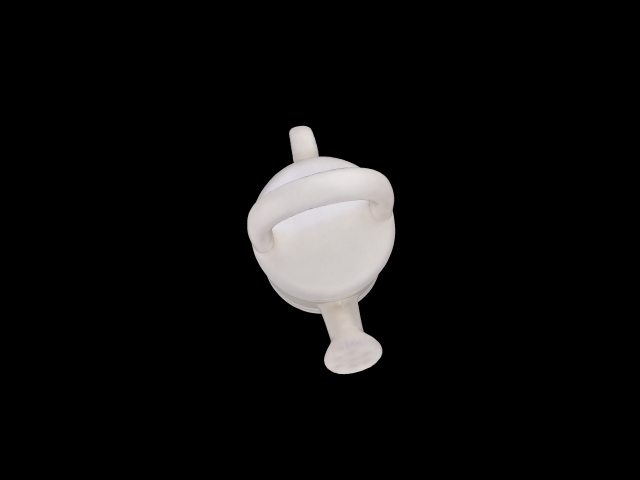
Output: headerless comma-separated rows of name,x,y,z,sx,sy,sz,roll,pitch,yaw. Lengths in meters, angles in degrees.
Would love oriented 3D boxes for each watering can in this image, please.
watering can,0.006,0.001,0.400,0.101,0.194,0.173,-34,80,-6
